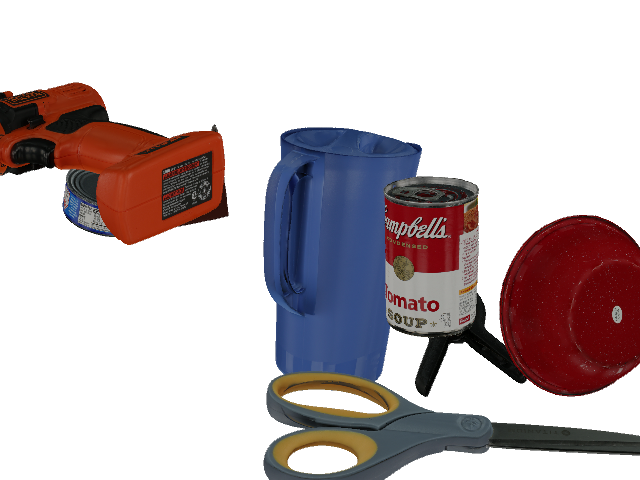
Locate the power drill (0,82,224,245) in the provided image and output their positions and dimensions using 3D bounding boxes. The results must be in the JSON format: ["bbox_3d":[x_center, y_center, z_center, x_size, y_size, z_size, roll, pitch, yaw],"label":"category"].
[{"bbox_3d":[-0.173,-0.055,0.714,0.188,0.057,0.184,20,32,31],"label":"power drill"}]

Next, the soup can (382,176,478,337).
[{"bbox_3d":[0.080,0.011,0.777,0.068,0.102,0.068,-2,19,0],"label":"soup can"}]

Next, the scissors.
[{"bbox_3d":[0.060,0.103,0.515,0.202,0.016,0.096,10,31,20],"label":"scissors"}]

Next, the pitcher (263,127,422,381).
[{"bbox_3d":[0.011,0.018,1.024,0.149,0.243,0.145,3,16,-8],"label":"pitcher"}]

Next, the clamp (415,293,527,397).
[{"bbox_3d":[0.157,0.098,1.162,0.120,0.171,0.039,3,-44,-5],"label":"clamp"}]

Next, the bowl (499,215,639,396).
[{"bbox_3d":[0.237,0.060,0.917,0.161,0.162,0.055,0,4,-21],"label":"bowl"}]

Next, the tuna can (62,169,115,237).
[{"bbox_3d":[-0.195,-0.038,0.992,0.086,0.034,0.086,13,29,-7],"label":"tuna can"}]

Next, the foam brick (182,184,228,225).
[{"bbox_3d":[-0.149,-0.052,1.191,0.078,0.053,0.051,-13,29,-15],"label":"foam brick"}]
